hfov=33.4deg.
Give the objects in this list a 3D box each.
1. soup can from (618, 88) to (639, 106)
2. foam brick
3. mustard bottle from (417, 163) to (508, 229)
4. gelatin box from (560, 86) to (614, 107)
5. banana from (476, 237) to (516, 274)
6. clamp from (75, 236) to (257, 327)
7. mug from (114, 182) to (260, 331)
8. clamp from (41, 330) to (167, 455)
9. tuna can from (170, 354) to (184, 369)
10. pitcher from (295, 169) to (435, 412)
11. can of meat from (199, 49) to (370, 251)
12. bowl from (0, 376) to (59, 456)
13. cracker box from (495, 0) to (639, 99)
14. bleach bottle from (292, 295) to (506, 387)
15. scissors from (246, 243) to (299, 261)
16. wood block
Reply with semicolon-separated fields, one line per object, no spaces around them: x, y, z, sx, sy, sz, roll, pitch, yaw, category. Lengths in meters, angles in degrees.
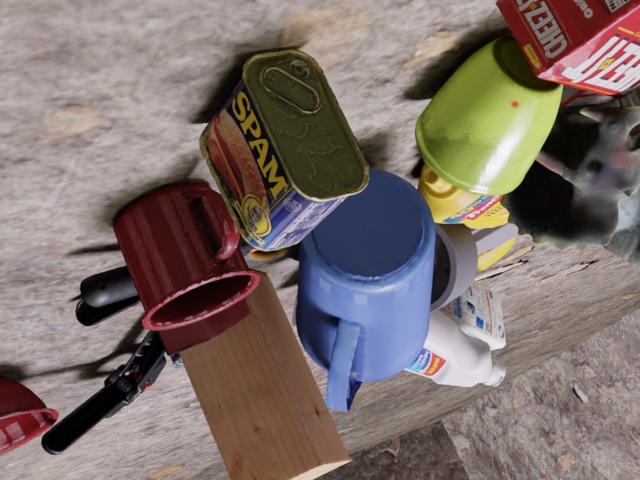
0.319;-0.129;0.997;0.069;0.068;0.102;-30;163;18;soup can
-0.109;0.063;0.963;0.053;0.051;0.078;-23;-177;30;foam brick
0.143;-0.053;0.997;0.096;0.058;0.191;-36;161;24;mustard bottle
0.245;-0.148;0.896;0.073;0.030;0.089;-12;160;-42;gelatin box
0.169;0.028;1.345;0.198;0.037;0.069;-30;146;13;banana
-0.129;0.028;0.890;0.171;0.039;0.120;-20;178;-27;clamp
-0.096;0.005;0.782;0.093;0.081;0.117;-12;160;-37;mug
-0.198;0.145;1.116;0.164;0.036;0.210;-44;177;4;clamp
-0.124;0.105;1.152;0.086;0.034;0.086;-23;164;-7;tuna can
0.038;0.044;0.946;0.145;0.149;0.243;-28;160;-9;pitcher
-0.026;-0.053;0.667;0.057;0.102;0.084;-16;164;-34;can of meat
-0.334;0.173;1.015;0.162;0.055;0.162;-23;164;-7;bowl
0.251;-0.182;0.717;0.214;0.072;0.163;-34;162;31;cracker box
0.100;0.102;1.172;0.250;0.068;0.103;24;142;-19;bleach bottle
-0.007;0.001;1.025;0.096;0.016;0.201;-30;164;19;scissors
-0.062;0.139;1.036;0.090;0.206;0.090;-29;163;14;wood block
